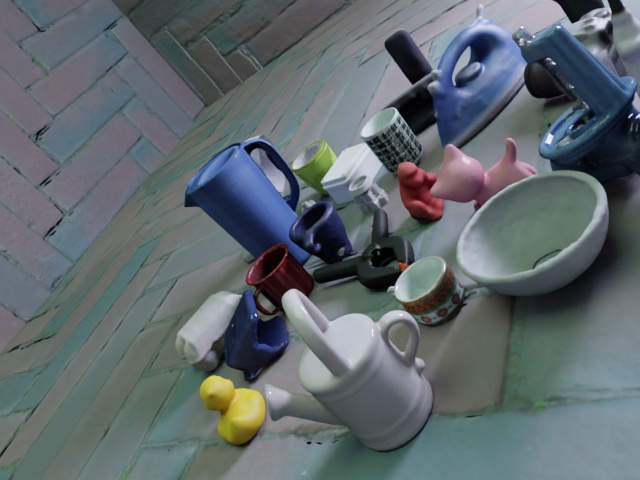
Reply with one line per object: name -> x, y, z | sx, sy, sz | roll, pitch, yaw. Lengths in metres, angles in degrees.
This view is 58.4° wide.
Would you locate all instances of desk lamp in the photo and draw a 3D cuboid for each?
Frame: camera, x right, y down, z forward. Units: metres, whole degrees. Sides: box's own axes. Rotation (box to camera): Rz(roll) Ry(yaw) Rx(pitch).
desk lamp -> -0.138, -0.088, 1.179 | 0.203, 0.214, 0.118 | -30, 27, 24

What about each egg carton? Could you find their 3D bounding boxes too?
egg carton -> -0.186, 0.158, 1.017 | 0.150, 0.069, 0.107 | -51, 25, -19

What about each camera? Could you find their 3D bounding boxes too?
camera -> 0.379, -0.275, 0.852 | 0.136, 0.101, 0.143 | -8, 41, 52

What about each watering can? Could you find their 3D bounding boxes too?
watering can -> 0.020, 0.131, 0.596 | 0.173, 0.194, 0.100 | -48, 25, -14

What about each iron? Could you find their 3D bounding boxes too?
iron -> 0.257, -0.287, 1.006 | 0.259, 0.142, 0.118 | -51, 26, -19

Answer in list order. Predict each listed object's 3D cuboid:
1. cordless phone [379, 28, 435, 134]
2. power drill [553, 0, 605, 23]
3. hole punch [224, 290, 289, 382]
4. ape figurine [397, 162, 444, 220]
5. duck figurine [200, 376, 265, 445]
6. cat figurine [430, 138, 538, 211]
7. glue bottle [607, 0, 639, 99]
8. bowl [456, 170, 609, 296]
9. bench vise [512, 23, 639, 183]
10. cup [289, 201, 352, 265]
cordless phone -> 0.163, -0.310, 1.133 | 0.147, 0.185, 0.094 | -35, 25, 15
power drill -> 0.380, -0.401, 0.929 | 0.229, 0.209, 0.076 | -20, 32, 39
hole punch -> -0.114, 0.148, 0.898 | 0.101, 0.091, 0.108 | -41, 24, 3
ape figurine -> 0.150, -0.080, 0.881 | 0.078, 0.092, 0.076 | -46, 24, -9
duck figurine -> -0.129, 0.227, 0.794 | 0.077, 0.086, 0.104 | -43, 24, -3
cat figurine -> 0.213, -0.085, 0.762 | 0.127, 0.118, 0.067 | -32, 26, 21
glue bottle -> 0.375, -0.220, 0.676 | 0.037, 0.173, 0.078 | -22, 31, 37
bowl -> 0.239, 0.005, 0.625 | 0.167, 0.075, 0.167 | -33, 25, 19
bench vise -> 0.309, -0.152, 0.604 | 0.206, 0.220, 0.122 | -11, 39, 49
cup -> 0.009, 0.003, 0.951 | 0.091, 0.095, 0.117 | -31, 26, 23
